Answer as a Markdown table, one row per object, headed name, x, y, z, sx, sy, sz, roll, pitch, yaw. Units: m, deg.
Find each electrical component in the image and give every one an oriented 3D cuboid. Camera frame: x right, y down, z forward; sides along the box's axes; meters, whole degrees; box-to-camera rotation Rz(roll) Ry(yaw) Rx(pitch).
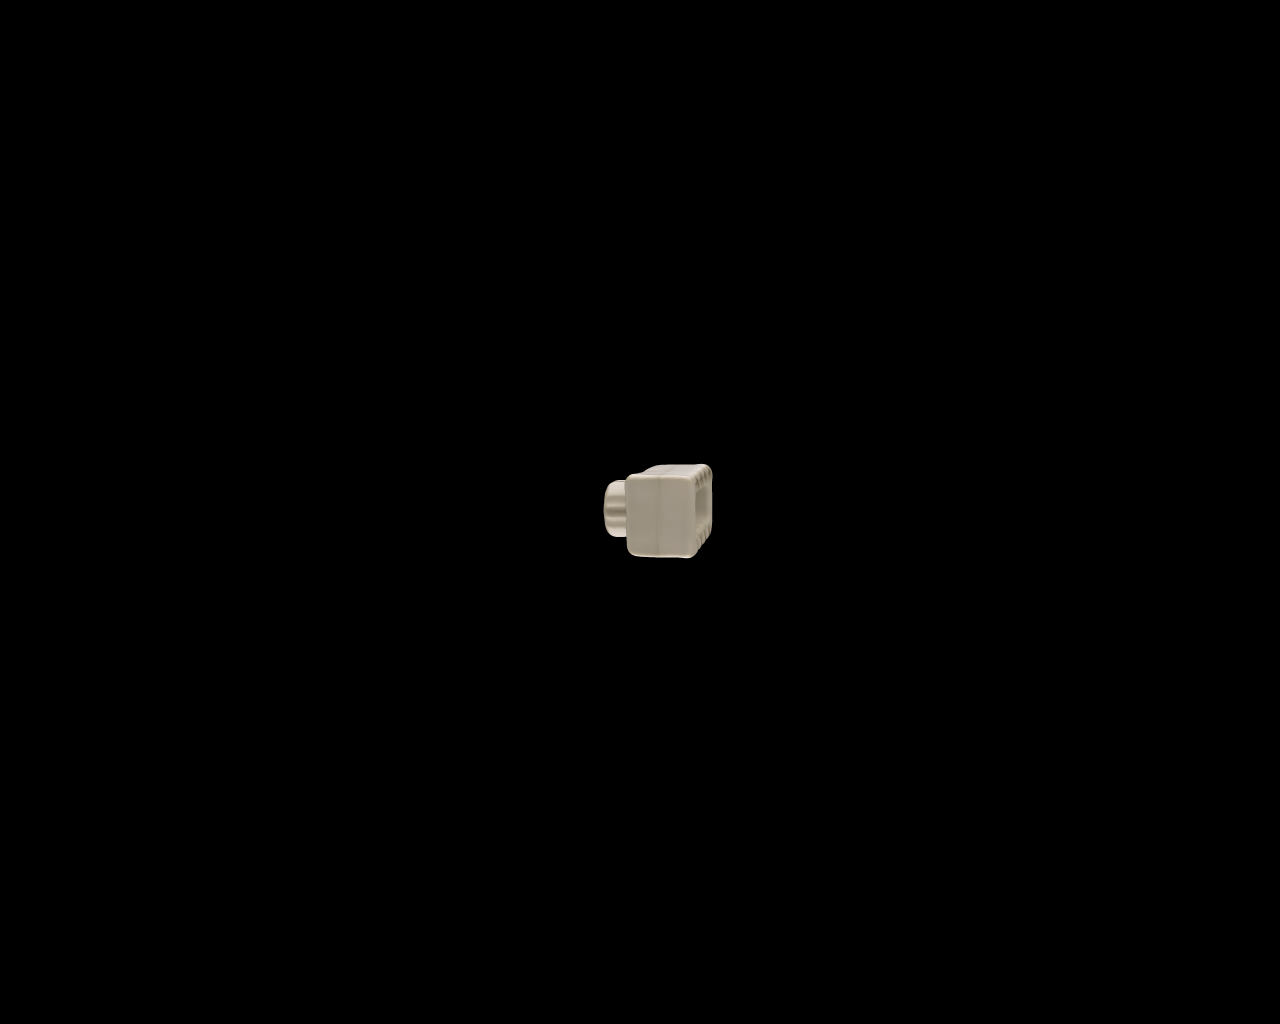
| name | x | y | z | sx | sy | sz | roll | pitch | yaw |
| --- | --- | --- | --- | --- | --- | --- | --- | --- | --- |
| electrical component | 0.001 | -0.003 | 0.650 | 0.076 | 0.047 | 0.083 | 1 | 7 | 11 |
